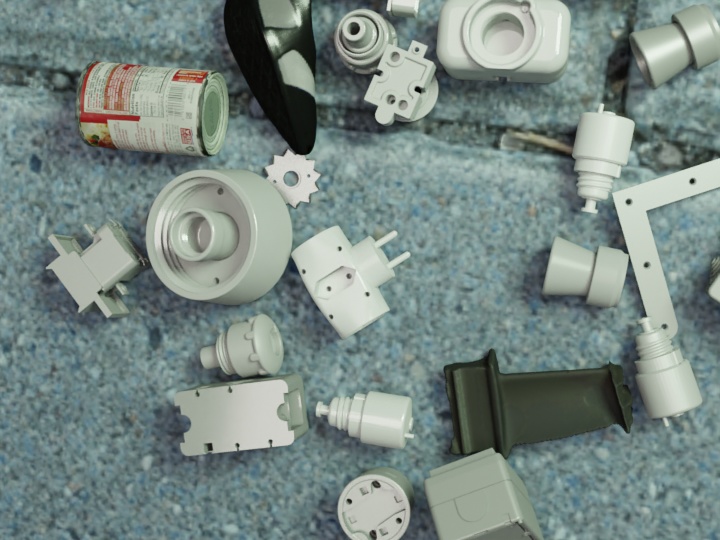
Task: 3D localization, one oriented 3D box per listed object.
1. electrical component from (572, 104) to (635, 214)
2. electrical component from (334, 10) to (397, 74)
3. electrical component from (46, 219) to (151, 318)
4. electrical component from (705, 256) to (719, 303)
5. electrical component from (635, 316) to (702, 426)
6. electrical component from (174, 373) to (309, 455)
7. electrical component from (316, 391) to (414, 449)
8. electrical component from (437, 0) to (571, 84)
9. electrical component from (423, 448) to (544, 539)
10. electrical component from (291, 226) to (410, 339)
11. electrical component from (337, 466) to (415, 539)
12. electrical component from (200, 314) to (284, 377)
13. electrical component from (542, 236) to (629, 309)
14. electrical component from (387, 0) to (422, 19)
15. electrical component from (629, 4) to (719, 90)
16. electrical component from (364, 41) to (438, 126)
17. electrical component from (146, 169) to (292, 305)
[{"bbox_3d":[0.176,-0.081,0.792,0.040,0.040,0.078,11,92,10],"label":"electrical component"},{"bbox_3d":[0.001,-0.176,0.812,0.048,0.062,0.048,0,91,11],"label":"electrical component"},{"bbox_3d":[-0.207,-0.003,0.863,0.064,0.042,0.081,-39,84,7],"label":"electrical component"},{"bbox_3d":[0.306,0.005,0.764,0.100,0.048,0.099,35,96,9],"label":"electrical component"},{"bbox_3d":[0.220,0.072,0.785,0.040,0.040,0.078,-19,87,10],"label":"electrical component"},{"bbox_3d":[-0.090,0.111,0.835,0.089,0.056,0.050,-8,89,11],"label":"electrical component"},{"bbox_3d":[0.005,0.113,0.826,0.078,0.040,0.040,8,92,11],"label":"electrical component"},{"bbox_3d":[0.106,-0.170,0.794,0.095,0.059,0.053,5,91,10],"label":"electrical component"},{"bbox_3d":[0.092,0.177,0.791,0.062,0.096,0.061,-22,58,10],"label":"electrical component"},{"bbox_3d":[0.000,0.000,0.824,0.079,0.043,0.077,-32,85,10],"label":"electrical component"},{"bbox_3d":[0.014,0.179,0.821,0.055,0.047,0.055,0,91,11],"label":"electrical component"},{"bbox_3d":[-0.094,0.063,0.843,0.062,0.048,0.048,-14,88,17],"label":"electrical component"},{"bbox_3d":[0.166,0.002,0.793,0.055,0.045,0.045,13,93,10],"label":"electrical component"},{"bbox_3d":[0.020,-0.233,0.811,0.057,0.058,0.078,9,92,7],"label":"electrical component"},{"bbox_3d":[0.230,-0.162,0.779,0.055,0.045,0.045,-24,86,9],"label":"electrical component"},{"bbox_3d":[0.033,-0.138,0.810,0.048,0.055,0.066,25,95,9],"label":"electrical component"},{"bbox_3d":[-0.113,-0.026,0.825,0.108,0.060,0.108,0,90,24],"label":"electrical component"}]
